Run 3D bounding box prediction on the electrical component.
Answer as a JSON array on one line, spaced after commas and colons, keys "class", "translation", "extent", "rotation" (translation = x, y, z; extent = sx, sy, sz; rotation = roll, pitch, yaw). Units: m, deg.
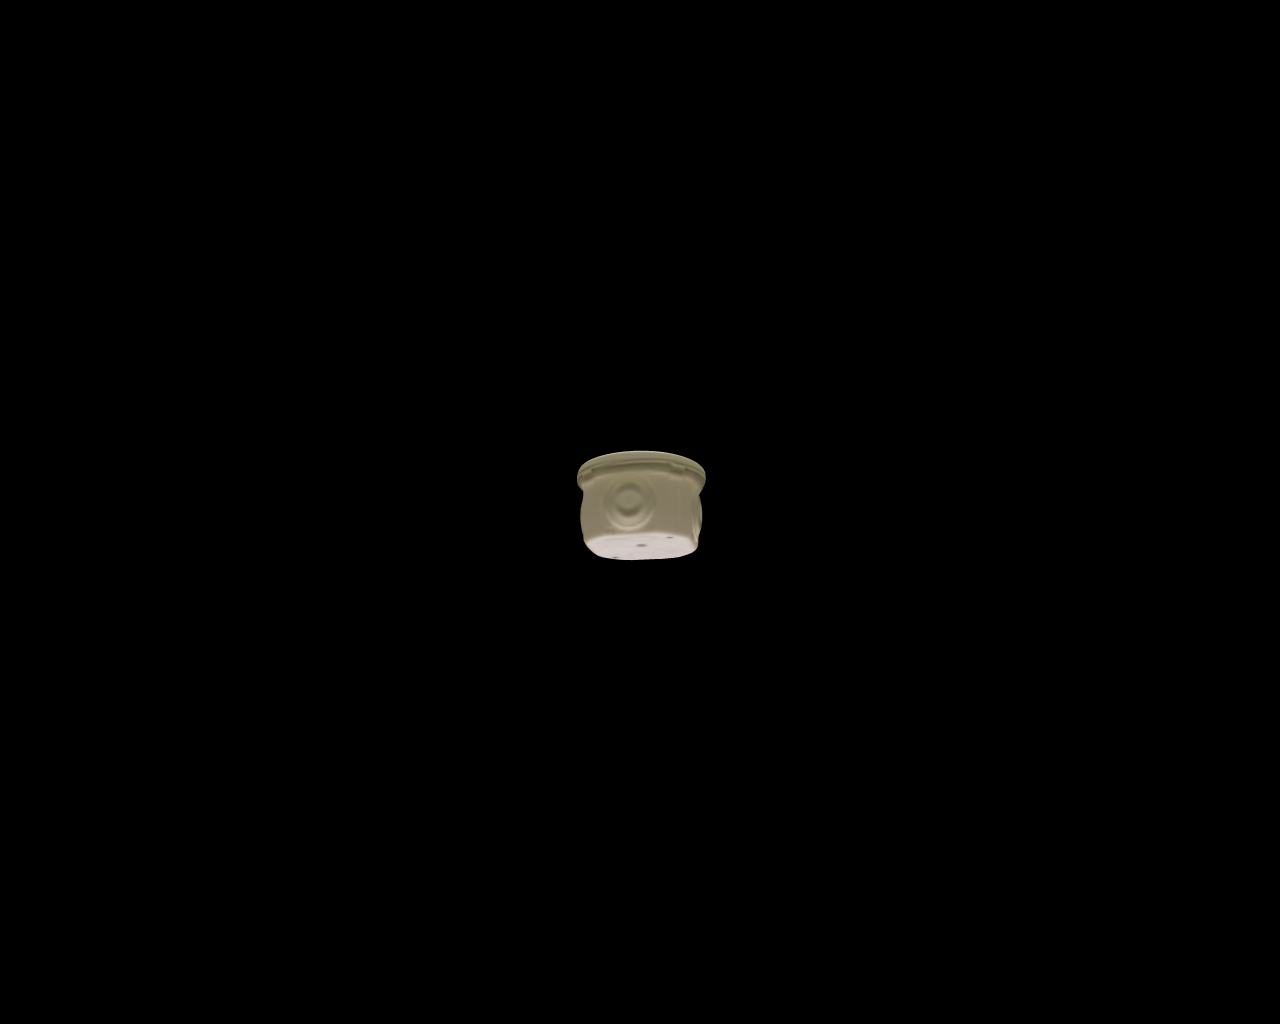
[{"class": "electrical component", "translation": [0.001, -0.003, 0.650], "extent": [0.080, 0.051, 0.080], "rotation": [0, -16, 0]}]
